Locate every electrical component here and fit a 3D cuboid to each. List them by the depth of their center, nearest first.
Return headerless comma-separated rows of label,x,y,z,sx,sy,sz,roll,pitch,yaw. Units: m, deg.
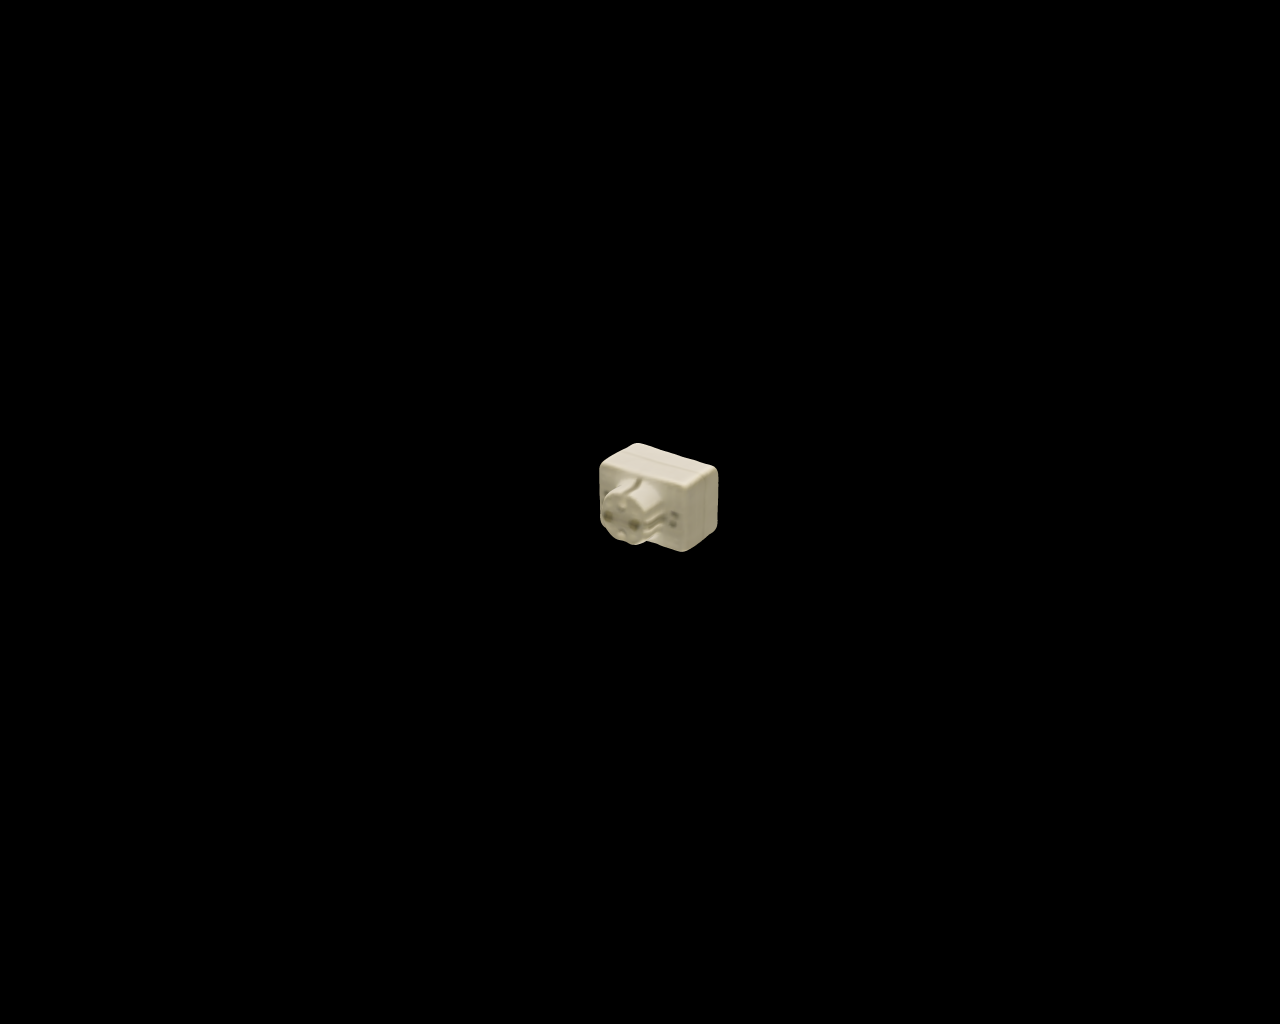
electrical component,0.001,-0.003,0.650,0.066,0.047,0.077,18,32,31
